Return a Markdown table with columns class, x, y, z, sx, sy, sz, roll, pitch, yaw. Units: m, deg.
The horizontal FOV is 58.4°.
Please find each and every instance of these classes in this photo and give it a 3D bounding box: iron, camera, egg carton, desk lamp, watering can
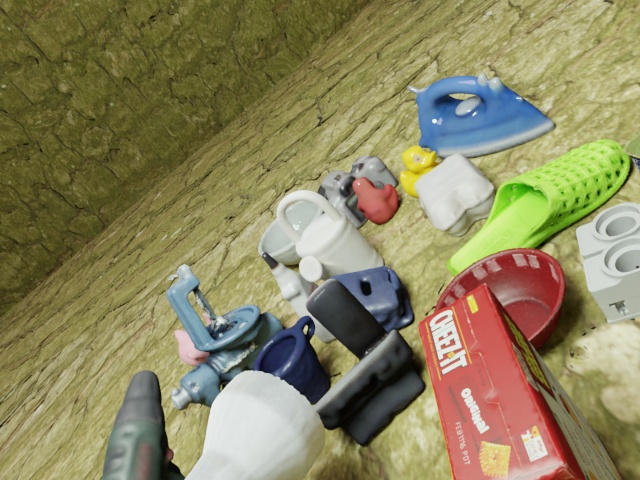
| class | x | y | z | sx | sy | sz | roll | pitch | yaw |
| --- | --- | --- | --- | --- | --- | --- | --- | --- | --- |
| iron | 0.263 | -0.231 | 0.988 | 0.119 | 0.142 | 0.257 | -52 | 27 | -20 |
| camera | 0.054 | -0.103 | 1.135 | 0.143 | 0.101 | 0.136 | -48 | 26 | -13 |
| egg carton | 0.210 | -0.072 | 0.897 | 0.107 | 0.069 | 0.150 | -36 | 25 | 12 |
| desk lamp | -0.050 | 0.266 | 0.557 | 0.117 | 0.214 | 0.203 | -20 | 33 | 39 |
| watering can | 0.010 | 0.002 | 0.917 | 0.101 | 0.194 | 0.172 | -38 | 25 | 9 |

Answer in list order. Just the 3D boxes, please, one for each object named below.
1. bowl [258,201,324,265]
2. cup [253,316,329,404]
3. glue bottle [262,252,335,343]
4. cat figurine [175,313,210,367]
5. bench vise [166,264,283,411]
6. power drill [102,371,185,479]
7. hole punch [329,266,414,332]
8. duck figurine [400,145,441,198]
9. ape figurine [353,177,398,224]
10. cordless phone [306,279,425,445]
| class | x | y | z | sx | sy | sz | roll | pitch | yaw |
| --- | --- | --- | --- | --- | --- | --- | --- | --- | --- |
| bowl | -0.039 | -0.006 | 1.145 | 0.167 | 0.075 | 0.167 | -33 | 26 | 19 |
| cup | -0.025 | 0.175 | 0.809 | 0.091 | 0.095 | 0.118 | -7 | 42 | 51 |
| glue bottle | -0.031 | 0.080 | 0.878 | 0.037 | 0.173 | 0.078 | -33 | 27 | 19 |
| cat figurine | -0.205 | 0.186 | 1.027 | 0.067 | 0.118 | 0.128 | -28 | 28 | 27 |
| bench vise | -0.172 | 0.156 | 0.903 | 0.121 | 0.220 | 0.207 | -21 | 32 | 37 |
| power drill | -0.177 | 0.296 | 0.698 | 0.075 | 0.209 | 0.229 | -33 | 26 | 18 |
| hole punch | 0.069 | 0.083 | 0.824 | 0.101 | 0.091 | 0.108 | -35 | 26 | 15 |
| duck figurine | 0.177 | -0.128 | 1.014 | 0.104 | 0.086 | 0.077 | -8 | 41 | 50 |
| ape figurine | 0.095 | -0.079 | 1.047 | 0.077 | 0.092 | 0.076 | -23 | 31 | 35 |
| cordless phone | 0.023 | 0.140 | 0.687 | 0.147 | 0.185 | 0.094 | -45 | 25 | -6 |
